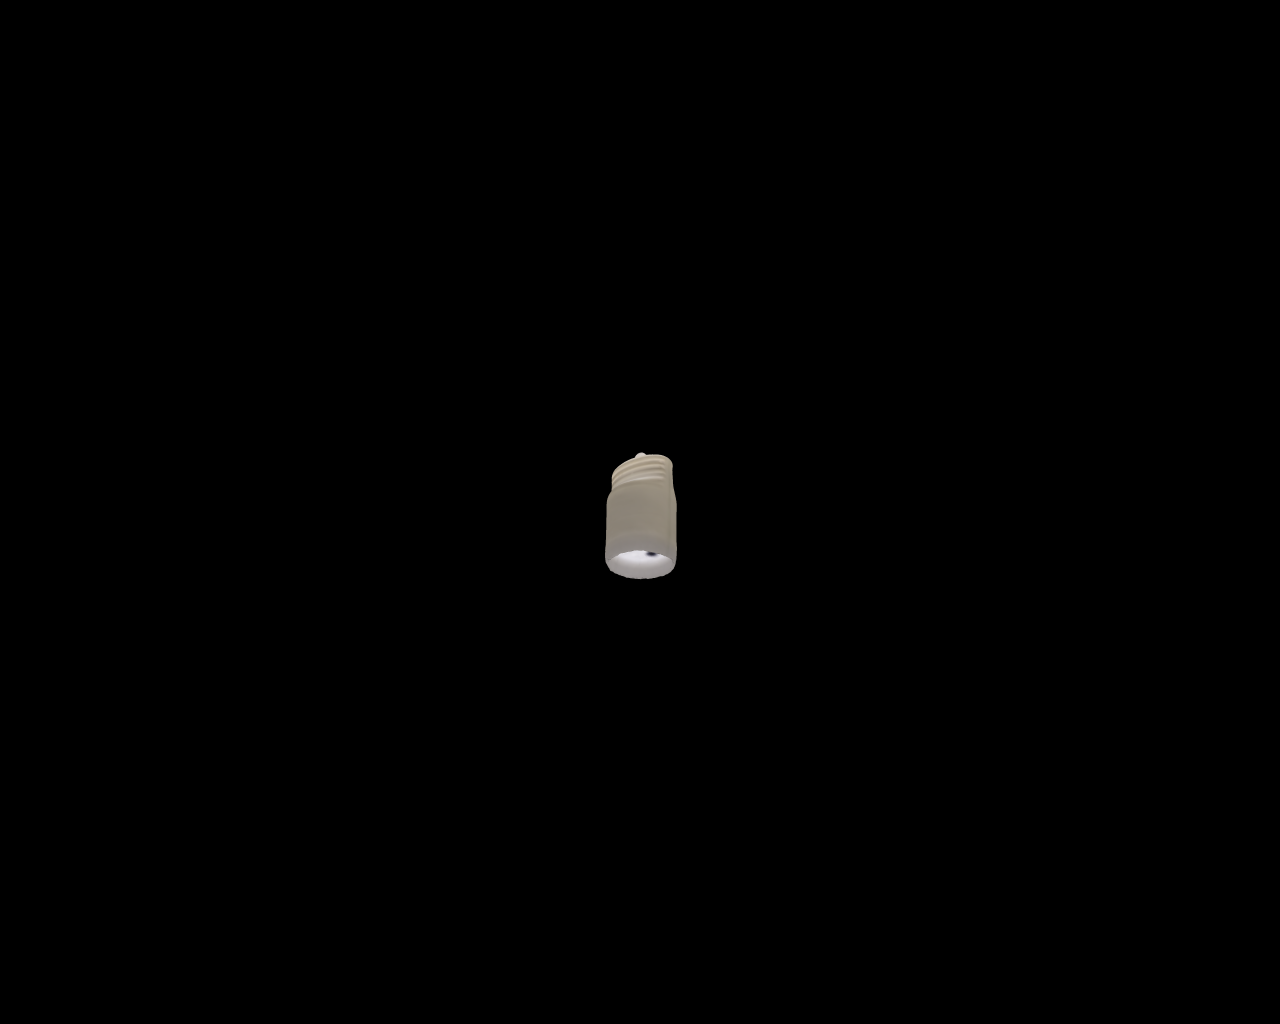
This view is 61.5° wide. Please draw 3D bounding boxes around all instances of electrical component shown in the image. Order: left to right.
[{"bbox_3d":[0.001,-0.003,0.650,0.043,0.081,0.043,0,-29,0],"label":"electrical component"}]
